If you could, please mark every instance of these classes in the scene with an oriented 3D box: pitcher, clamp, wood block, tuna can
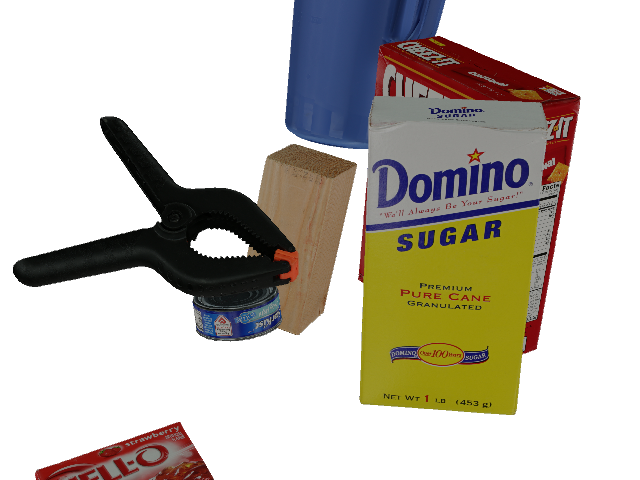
[{"bbox_3d":[0.041,-0.210,0.984,0.145,0.243,0.149,9,16,4],"label":"pitcher"},{"bbox_3d":[-0.115,-0.018,0.836,0.210,0.164,0.036,11,-31,6],"label":"clamp"},{"bbox_3d":[-0.031,-0.003,1.318,0.090,0.206,0.090,19,22,16],"label":"wood block"},{"bbox_3d":[-0.081,0.066,1.044,0.086,0.034,0.086,-5,18,2],"label":"tuna can"}]

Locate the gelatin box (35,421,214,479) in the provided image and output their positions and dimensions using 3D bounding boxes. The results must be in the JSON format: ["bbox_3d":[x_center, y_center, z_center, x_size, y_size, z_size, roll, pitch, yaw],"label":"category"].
[{"bbox_3d":[-0.106,0.142,0.592,0.089,0.030,0.073,-16,28,-20],"label":"gelatin box"}]

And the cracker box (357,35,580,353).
[{"bbox_3d":[0.106,-0.033,0.838,0.072,0.214,0.164,-14,32,-30],"label":"cracker box"}]

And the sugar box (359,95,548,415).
[{"bbox_3d":[0.070,0.011,0.590,0.093,0.176,0.048,3,29,6],"label":"sugar box"}]
